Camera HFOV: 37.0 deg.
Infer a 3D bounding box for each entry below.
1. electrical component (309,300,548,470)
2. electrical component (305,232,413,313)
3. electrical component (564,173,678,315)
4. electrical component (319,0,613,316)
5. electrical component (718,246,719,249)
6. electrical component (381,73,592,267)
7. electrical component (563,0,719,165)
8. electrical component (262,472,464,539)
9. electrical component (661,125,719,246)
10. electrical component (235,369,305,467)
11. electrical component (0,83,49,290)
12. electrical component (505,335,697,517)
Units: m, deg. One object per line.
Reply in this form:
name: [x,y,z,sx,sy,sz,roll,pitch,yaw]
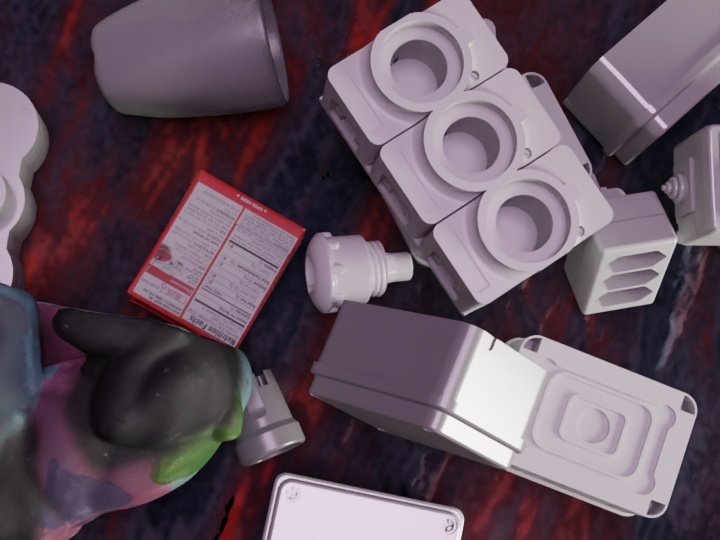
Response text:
electrical component: [0.036,0.063,0.596,0.078,0.113,0.057,33,75,-38]
electrical component: [0.000,0.000,0.644,0.062,0.048,0.048,-5,82,-16]
electrical component: [0.151,-0.024,0.657,0.047,0.065,0.076,-9,54,-7]
electrical component: [0.057,-0.063,0.590,0.089,0.061,0.150,-33,86,-10]
electrical component: [0.259,-0.054,0.676,0.089,0.050,0.055,-36,87,-9]
electrical component: [0.072,-0.059,0.653,0.113,0.057,0.078,-26,85,-9]
electrical component: [0.191,-0.126,0.666,0.113,0.078,0.057,-41,85,-10]
electrical component: [-0.006,0.178,0.610,0.109,0.056,0.108,13,80,-4]
electrical component: [0.223,-0.048,0.614,0.096,0.061,0.061,0,83,-5]
electrical component: [-0.059,0.086,0.628,0.040,0.040,0.046,-22,78,-9]
electrical component: [-0.217,-0.040,0.611,0.052,0.073,0.138,8,81,-5]
electrical component: [0.130,0.092,0.637,0.113,0.057,0.078,22,80,-3]
